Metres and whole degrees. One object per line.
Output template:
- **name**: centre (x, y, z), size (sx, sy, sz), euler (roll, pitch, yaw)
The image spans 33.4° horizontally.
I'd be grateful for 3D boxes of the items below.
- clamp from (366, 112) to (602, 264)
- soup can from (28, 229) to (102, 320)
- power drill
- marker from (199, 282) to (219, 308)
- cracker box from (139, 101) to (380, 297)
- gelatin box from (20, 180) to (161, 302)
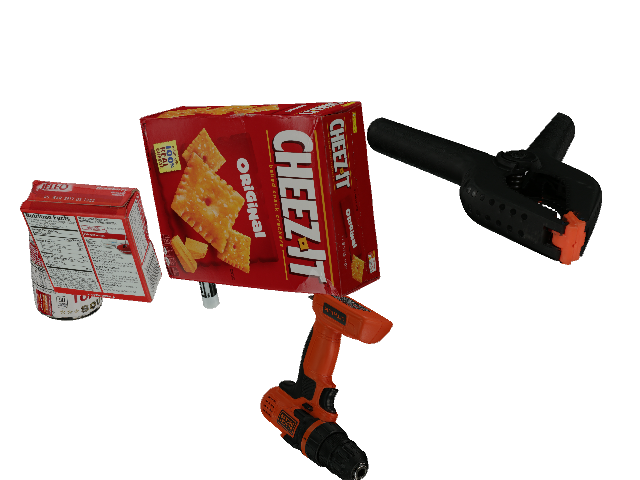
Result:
- **clamp**: centre (0.124, -0.045, 0.741), size (0.164, 0.036, 0.210), euler (-1, 27, -5)
- **soup can**: centre (-0.251, 0.019, 1.053), size (0.068, 0.102, 0.068), euler (2, 28, -1)
- **power drill**: centre (0.016, 0.166, 1.247), size (0.057, 0.188, 0.185), euler (15, 10, -43)
- **marker**: centre (-0.133, 0.022, 1.208), size (0.020, 0.121, 0.020), euler (-6, 30, 3)
- **cracker box**: centre (-0.059, -0.040, 0.981), size (0.214, 0.164, 0.071), euler (4, 19, 37)
- **gelatin box**: centre (-0.152, 0.001, 0.718), size (0.073, 0.030, 0.089), euler (5, -42, 11)
